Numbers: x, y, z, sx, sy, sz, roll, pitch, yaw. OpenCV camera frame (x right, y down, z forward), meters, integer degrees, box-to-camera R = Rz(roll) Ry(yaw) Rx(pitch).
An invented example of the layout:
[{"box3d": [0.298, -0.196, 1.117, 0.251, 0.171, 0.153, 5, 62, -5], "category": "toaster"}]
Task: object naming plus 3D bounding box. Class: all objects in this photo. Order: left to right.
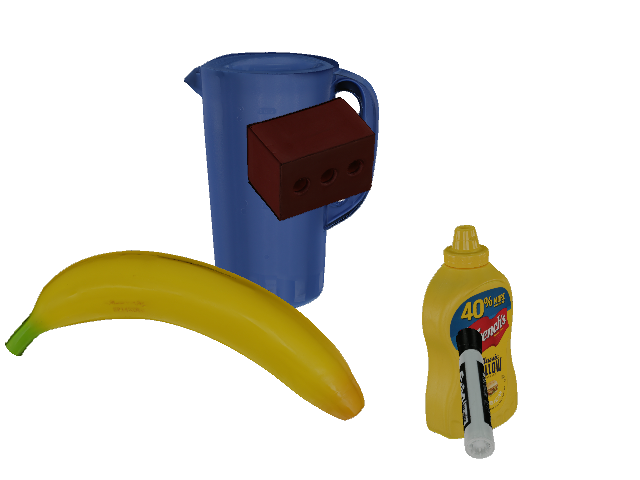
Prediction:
[{"box3d": [-0.068, 0.045, 0.580, 0.198, 0.070, 0.037, 11, 12, 4], "category": "banana"}, {"box3d": [-0.039, -0.059, 1.039, 0.144, 0.243, 0.149, -12, 22, -33], "category": "pitcher"}, {"box3d": [-0.007, -0.058, 0.749, 0.078, 0.053, 0.051, -21, 46, -23], "category": "foam brick"}, {"box3d": [0.137, 0.080, 0.986, 0.096, 0.191, 0.058, -14, 17, -33], "category": "mustard bottle"}, {"box3d": [0.104, 0.099, 0.724, 0.020, 0.020, 0.121, 0, 32, 4], "category": "marker"}]
